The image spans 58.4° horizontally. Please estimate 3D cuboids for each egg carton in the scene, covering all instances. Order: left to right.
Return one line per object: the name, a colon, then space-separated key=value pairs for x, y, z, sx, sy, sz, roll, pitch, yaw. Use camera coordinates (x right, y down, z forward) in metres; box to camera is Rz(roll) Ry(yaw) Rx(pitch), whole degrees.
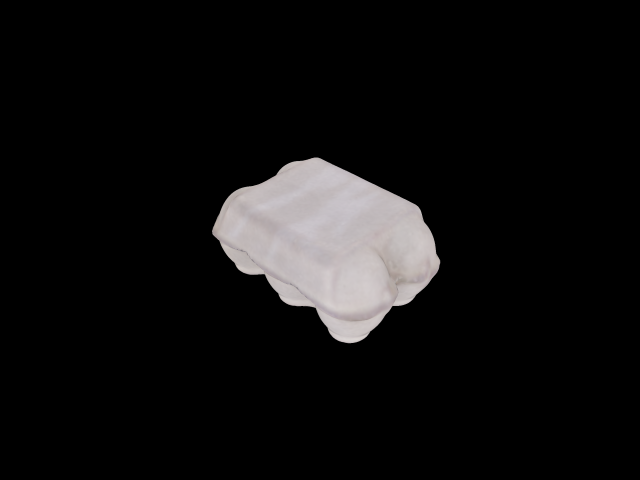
egg carton: x=0.004 y=0.001 z=0.400 sx=0.149 sy=0.069 sz=0.107 roll=30 pitch=46 yaw=33
